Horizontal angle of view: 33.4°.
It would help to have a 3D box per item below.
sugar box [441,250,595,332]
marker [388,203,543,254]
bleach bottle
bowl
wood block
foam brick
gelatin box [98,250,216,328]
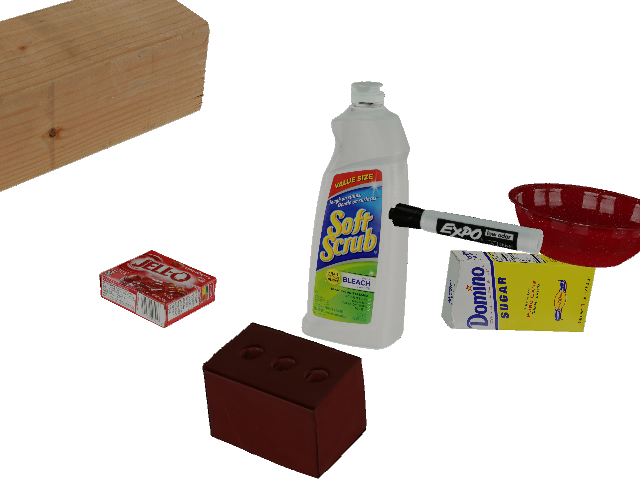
[{"bbox_3d":[0.244,0.064,1.322,0.176,0.093,0.048,1,20,-11],"label":"sugar box"},{"bbox_3d":[0.109,-0.010,0.817,0.121,0.020,0.020,12,5,24],"label":"marker"},{"bbox_3d":[0.035,-0.026,1.025,0.103,0.251,0.068,10,19,27],"label":"bleach bottle"},{"bbox_3d":[0.272,-0.013,1.106,0.162,0.055,0.162,5,18,-2],"label":"bowl"},{"bbox_3d":[-0.197,-0.129,0.856,0.090,0.091,0.205,37,46,27],"label":"wood block"},{"bbox_3d":[-0.020,0.090,0.608,0.078,0.051,0.052,15,33,28],"label":"foam brick"},{"bbox_3d":[-0.158,0.045,1.035,0.089,0.030,0.073,22,30,30],"label":"gelatin box"}]
